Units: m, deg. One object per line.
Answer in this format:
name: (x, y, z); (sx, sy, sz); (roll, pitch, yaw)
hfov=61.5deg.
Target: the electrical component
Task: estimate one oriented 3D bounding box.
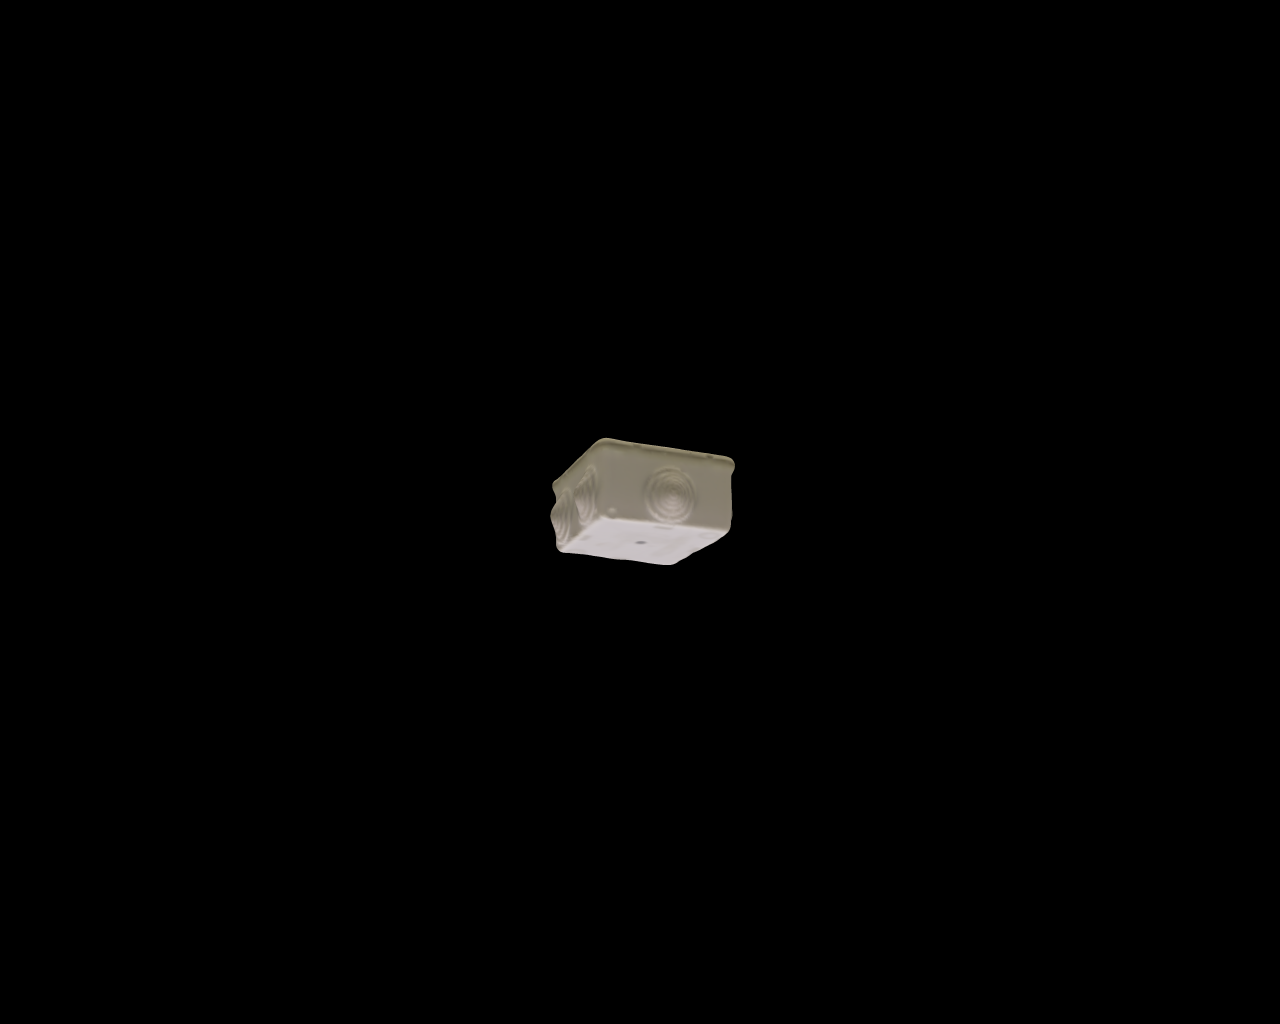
electrical component: (0.001, -0.003, 0.650); (0.100, 0.048, 0.099); (8, -20, -22)
